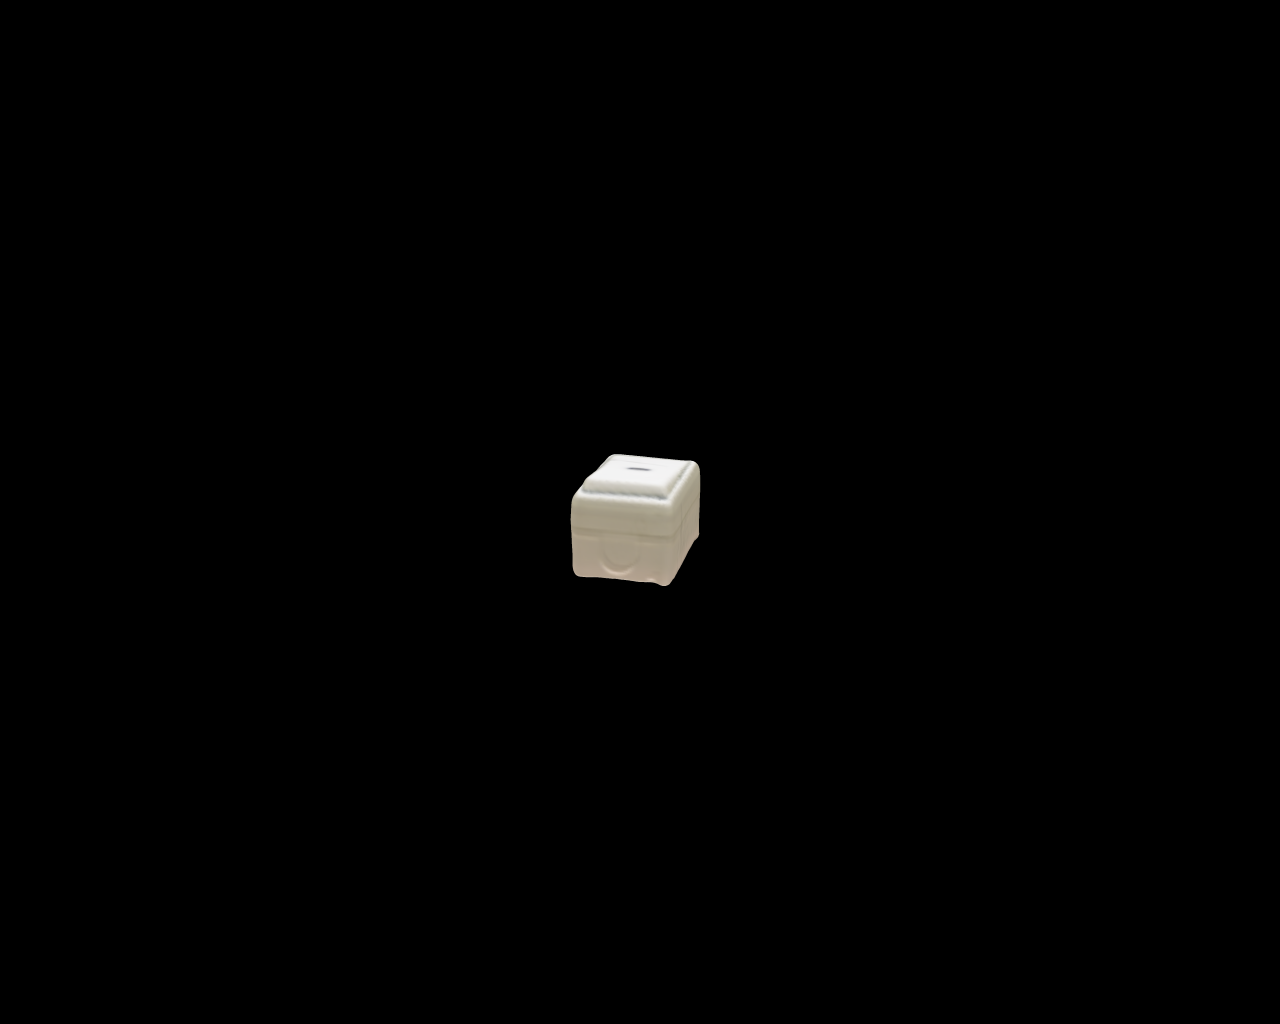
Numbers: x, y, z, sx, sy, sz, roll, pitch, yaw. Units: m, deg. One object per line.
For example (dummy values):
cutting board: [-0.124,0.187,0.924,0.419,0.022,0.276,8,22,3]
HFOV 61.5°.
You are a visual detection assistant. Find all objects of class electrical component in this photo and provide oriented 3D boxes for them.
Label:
electrical component: [0.001,-0.003,0.650,0.062,0.061,0.096,6,23,14]
